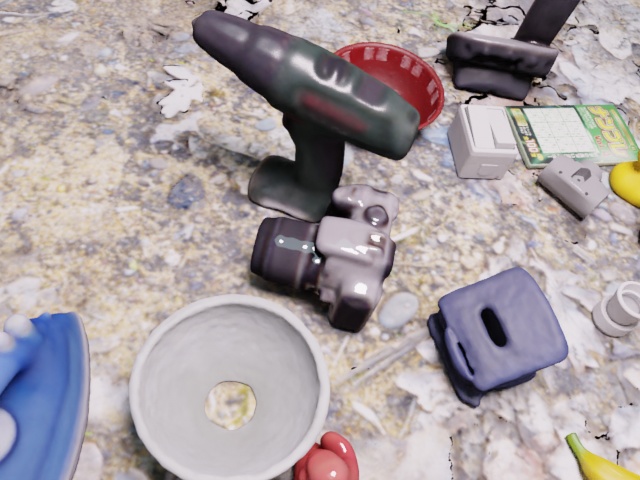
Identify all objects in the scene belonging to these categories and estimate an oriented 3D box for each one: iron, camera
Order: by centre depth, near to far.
[{"bbox_3d":[-0.253,0.143,0.432,0.118,0.141,0.258,13,57,-2],"label":"iron"},{"bbox_3d":[0.005,0.002,0.590,0.137,0.101,0.143,14,57,-1],"label":"camera"}]

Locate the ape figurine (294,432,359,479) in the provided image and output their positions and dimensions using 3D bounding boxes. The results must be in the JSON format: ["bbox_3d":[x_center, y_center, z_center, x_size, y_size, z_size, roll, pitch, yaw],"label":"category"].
[{"bbox_3d":[0.004,0.198,0.473,0.078,0.092,0.076,-28,67,-24],"label":"ape figurine"}]

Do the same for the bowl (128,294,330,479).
[{"bbox_3d":[-0.077,0.137,0.507,0.167,0.075,0.167,5,58,-7],"label":"bowl"}]

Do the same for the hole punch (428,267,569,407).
[{"bbox_3d":[0.173,0.094,0.568,0.101,0.091,0.108,-12,61,-17],"label":"hole punch"}]

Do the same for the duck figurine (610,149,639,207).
[{"bbox_3d":[0.441,-0.089,0.734,0.104,0.086,0.077,15,57,0],"label":"duck figurine"}]

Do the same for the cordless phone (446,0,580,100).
[{"bbox_3d":[0.260,-0.290,0.767,0.147,0.185,0.094,5,58,-7],"label":"cordless phone"}]

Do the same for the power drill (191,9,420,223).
[{"bbox_3d":[-0.022,-0.115,0.593,0.229,0.208,0.076,18,57,1],"label":"power drill"}]
